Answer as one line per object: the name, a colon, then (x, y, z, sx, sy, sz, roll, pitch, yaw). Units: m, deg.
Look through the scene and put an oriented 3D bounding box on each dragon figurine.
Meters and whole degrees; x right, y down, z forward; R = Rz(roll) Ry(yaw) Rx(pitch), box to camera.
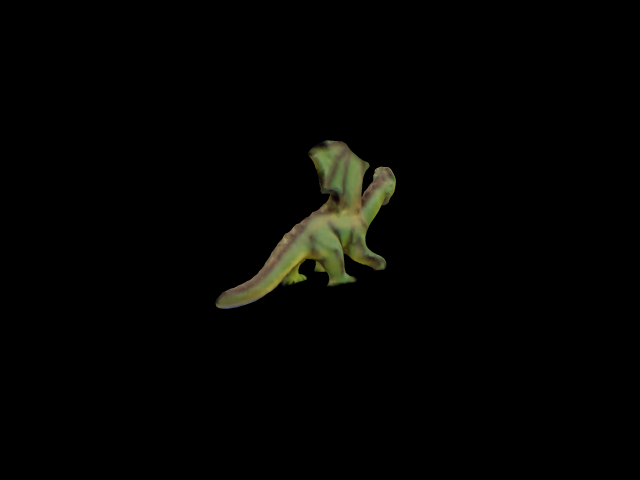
dragon figurine: (0.003, -0.043, 0.850, 0.122, 0.240, 0.413, 10, 17, 42)
